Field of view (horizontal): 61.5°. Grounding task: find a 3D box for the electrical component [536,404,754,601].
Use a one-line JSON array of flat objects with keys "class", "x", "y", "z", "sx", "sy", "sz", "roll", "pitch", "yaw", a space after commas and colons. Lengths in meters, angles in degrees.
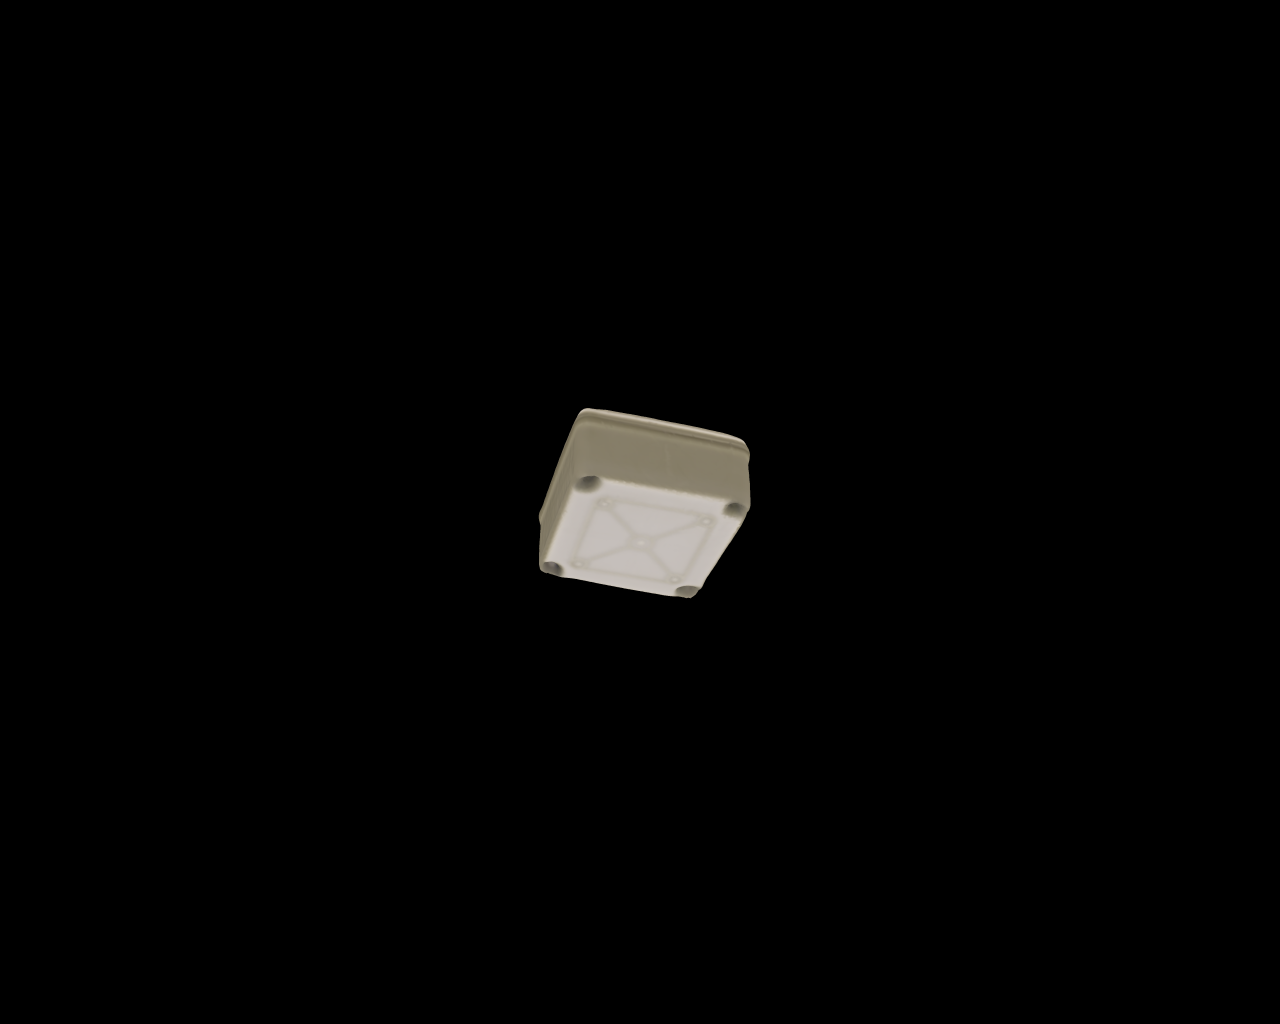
[{"class": "electrical component", "x": 0.001, "y": -0.003, "z": 0.650, "sx": 0.109, "sy": 0.056, "sz": 0.108, "roll": 11, "pitch": -39, "yaw": -13}]
